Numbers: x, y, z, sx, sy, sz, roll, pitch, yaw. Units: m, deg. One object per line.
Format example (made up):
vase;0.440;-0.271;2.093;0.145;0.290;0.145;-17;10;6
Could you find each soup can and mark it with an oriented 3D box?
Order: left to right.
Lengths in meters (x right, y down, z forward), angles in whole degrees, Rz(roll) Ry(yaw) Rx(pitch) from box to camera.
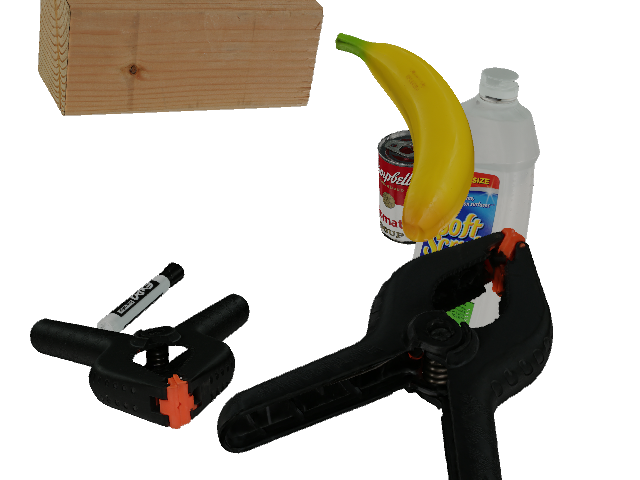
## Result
soup can;0.095;-0.056;1.126;0.068;0.102;0.068;-2;37;1

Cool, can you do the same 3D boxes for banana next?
banana;0.062;-0.069;0.679;0.069;0.037;0.198;-8;44;-9

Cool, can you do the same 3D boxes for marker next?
marker;-0.159;0.052;0.963;0.020;0.020;0.121;0;25;28

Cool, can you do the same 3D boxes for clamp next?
clamp;-0.103;0.077;0.734;0.164;0.036;0.210;-10;13;-21
clamp;0.054;0.058;0.443;0.120;0.039;0.171;34;53;23

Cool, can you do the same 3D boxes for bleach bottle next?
bleach bottle;0.128;-0.026;0.907;0.103;0.251;0.067;27;37;35

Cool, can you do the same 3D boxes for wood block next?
wood block;-0.113;-0.162;0.861;0.205;0.091;0.090;-6;35;-26
